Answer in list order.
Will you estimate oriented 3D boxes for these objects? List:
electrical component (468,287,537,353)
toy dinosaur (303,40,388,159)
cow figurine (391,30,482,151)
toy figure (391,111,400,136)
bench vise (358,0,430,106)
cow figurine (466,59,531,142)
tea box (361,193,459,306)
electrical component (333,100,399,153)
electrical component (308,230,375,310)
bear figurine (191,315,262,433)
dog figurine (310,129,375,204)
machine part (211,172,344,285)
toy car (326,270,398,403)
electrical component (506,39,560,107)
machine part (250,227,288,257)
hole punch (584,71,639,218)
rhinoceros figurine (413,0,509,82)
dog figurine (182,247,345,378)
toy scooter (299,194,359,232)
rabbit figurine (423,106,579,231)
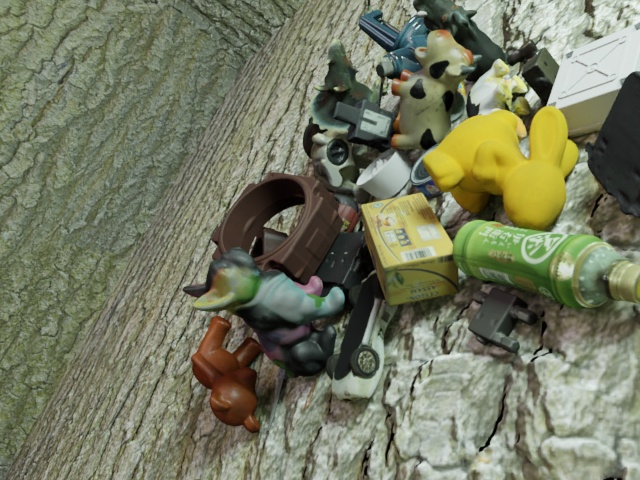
[{"bbox_3d":[0.196,0.087,0.598,0.063,0.021,0.094,-56,25,-3],"label":"electrical component"},{"bbox_3d":[0.020,-0.243,1.164,0.192,0.131,0.404,-51,-3,-33],"label":"toy dinosaur"},{"bbox_3d":[0.183,-0.234,0.862,0.127,0.194,0.085,13,38,21],"label":"cow figurine"},{"bbox_3d":[0.151,-0.216,1.023,0.155,0.064,0.057,11,82,59],"label":"toy figure"},{"bbox_3d":[0.154,-0.381,1.046,0.224,0.241,0.128,-34,-26,-20],"label":"bench vise"},{"bbox_3d":[0.254,-0.186,0.797,0.098,0.068,0.167,-39,24,41],"label":"cow figurine"},{"bbox_3d":[0.119,0.008,0.738,0.098,0.068,0.170,-10,31,1],"label":"tea box"},{"bbox_3d":[0.076,-0.208,0.960,0.048,0.119,0.074,-178,99,-73],"label":"electrical component"},{"bbox_3d":[0.042,0.051,0.879,0.115,0.058,0.134,-9,49,60],"label":"electrical component"},{"bbox_3d":[-0.148,0.227,0.915,0.132,0.120,0.196,-55,26,-11],"label":"bear figurine"},{"bbox_3d":[0.015,-0.156,1.073,0.121,0.172,0.191,-48,29,-15],"label":"dog figurine"},{"bbox_3d":[-0.078,-0.016,0.931,0.202,0.087,0.201,15,66,44],"label":"machine part"},{"bbox_3d":[0.064,0.126,0.746,0.073,0.056,0.202,-32,30,51],"label":"toy car"},{"bbox_3d":[0.300,-0.220,0.731,0.045,0.102,0.078,-31,23,48],"label":"electrical component"},{"bbox_3d":[-0.105,0.066,1.054,0.179,0.056,0.179,-168,90,-73],"label":"machine part"},{"bbox_3d":[0.337,-0.089,0.524,0.142,0.092,0.115,-95,16,-53],"label":"hole punch"},{"bbox_3d":[0.232,-0.344,0.902,0.073,0.190,0.112,-46,11,13],"label":"rhinoceros figurine"},{"bbox_3d":[-0.088,0.110,0.785,0.109,0.219,0.191,34,115,62],"label":"dog figurine"},{"bbox_3d":[-0.002,-0.003,1.009,0.184,0.075,0.135,-24,39,52],"label":"toy scooter"},{"bbox_3d":[0.241,-0.079,0.664,0.162,0.121,0.173,-39,42,9],"label":"rabbit figurine"}]
